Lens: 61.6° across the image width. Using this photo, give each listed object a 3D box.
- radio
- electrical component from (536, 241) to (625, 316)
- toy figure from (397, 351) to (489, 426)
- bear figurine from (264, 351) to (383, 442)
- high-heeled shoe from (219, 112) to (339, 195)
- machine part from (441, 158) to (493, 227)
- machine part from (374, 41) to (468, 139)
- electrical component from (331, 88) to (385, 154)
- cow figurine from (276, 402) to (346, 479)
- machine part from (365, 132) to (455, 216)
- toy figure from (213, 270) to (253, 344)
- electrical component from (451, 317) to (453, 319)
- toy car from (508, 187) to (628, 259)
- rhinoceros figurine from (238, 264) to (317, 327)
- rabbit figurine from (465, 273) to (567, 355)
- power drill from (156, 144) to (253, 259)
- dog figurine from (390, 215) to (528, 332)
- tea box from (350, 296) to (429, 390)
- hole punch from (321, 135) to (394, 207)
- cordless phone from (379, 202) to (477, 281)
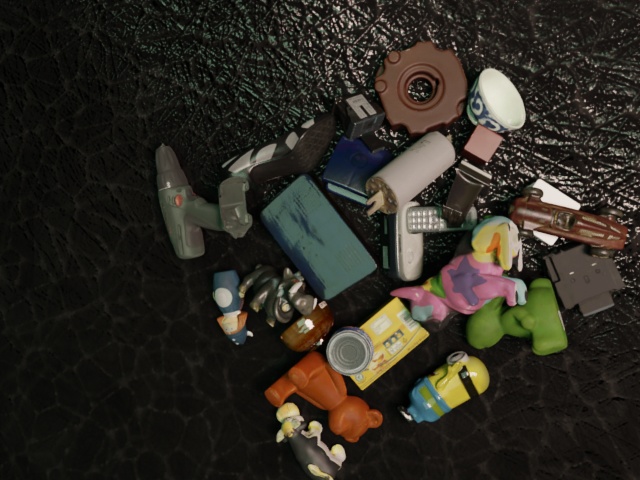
[{"bbox_3d":[-0.002,-0.003,1.037,0.131,0.073,0.229,-38,85,8],"label":"radio"},{"bbox_3d":[0.478,0.067,0.980,0.115,0.058,0.134,-25,88,10],"label":"electrical component"},{"bbox_3d":[0.233,0.284,1.012,0.180,0.082,0.089,-42,97,3],"label":"toy figure"},{"bbox_3d":[0.012,0.313,1.023,0.120,0.132,0.196,-42,81,34],"label":"bear figurine"},{"bbox_3d":[-0.084,-0.181,1.059,0.249,0.086,0.145,-45,51,-12],"label":"high-heeled shoe"},{"bbox_3d":[0.267,-0.087,0.988,0.084,0.039,0.139,36,63,0],"label":"machine part"},{"bbox_3d":[0.189,-0.281,1.007,0.179,0.056,0.179,0,93,7],"label":"machine part"},{"bbox_3d":[0.080,-0.219,1.000,0.075,0.047,0.119,-21,65,-21],"label":"electrical component"},{"bbox_3d":[-0.030,0.397,1.043,0.167,0.098,0.068,45,103,4],"label":"cow figurine"},{"bbox_3d":[0.164,-0.122,0.963,0.243,0.079,0.079,-38,86,-25],"label":"machine part"},{"bbox_3d":[-0.179,0.137,1.076,0.064,0.058,0.154,-7,94,47],"label":"toy figure"},{"bbox_3d":[0.230,0.113,1.015,0.102,0.045,0.078,-38,73,13],"label":"electrical component"},{"bbox_3d":[0.430,-0.029,0.932,0.202,0.053,0.089,16,85,8],"label":"toy car"},{"bbox_3d":[-0.076,0.101,1.006,0.112,0.190,0.073,-45,121,-12],"label":"rhinoceros figurine"},{"bbox_3d":[0.343,0.141,0.976,0.170,0.121,0.159,-17,86,23],"label":"rabbit figurine"},{"bbox_3d":[-0.233,-0.077,1.031,0.208,0.086,0.231,-1,99,31],"label":"power drill"},{"bbox_3d":[0.233,0.061,0.931,0.219,0.108,0.191,-8,87,29],"label":"dog figurine"},{"bbox_3d":[0.115,0.192,1.029,0.169,0.068,0.098,-40,85,9],"label":"tea box"},{"bbox_3d":[0.071,-0.133,1.015,0.142,0.092,0.115,22,91,10],"label":"hole punch"},{"bbox_3d":[0.208,0.000,1.011,0.184,0.089,0.146,-3,92,-11],"label":"cordless phone"}]
